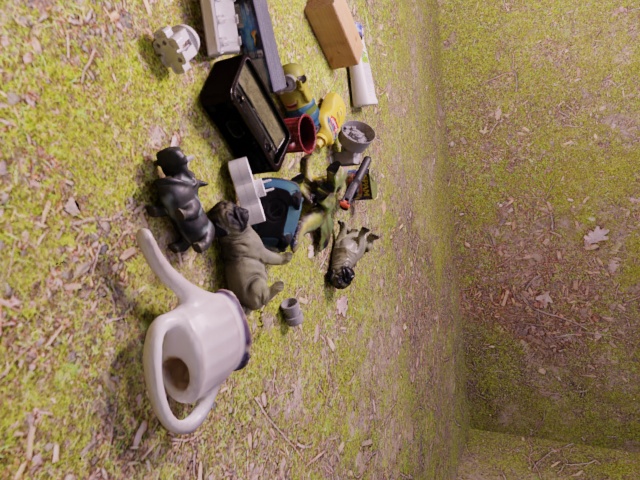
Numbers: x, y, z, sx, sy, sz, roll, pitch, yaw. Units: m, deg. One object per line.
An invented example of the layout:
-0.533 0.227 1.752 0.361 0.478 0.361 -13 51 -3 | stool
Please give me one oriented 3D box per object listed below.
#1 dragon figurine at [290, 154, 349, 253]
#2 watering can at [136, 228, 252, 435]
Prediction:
0.004 -0.067 1.334 0.237 0.122 0.420 72 29 -47 | dragon figurine
-0.211 0.139 0.863 0.226 0.104 0.346 -19 106 -64 | watering can
